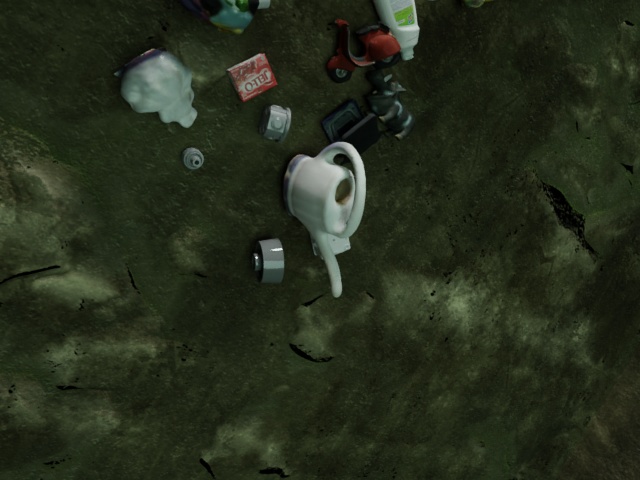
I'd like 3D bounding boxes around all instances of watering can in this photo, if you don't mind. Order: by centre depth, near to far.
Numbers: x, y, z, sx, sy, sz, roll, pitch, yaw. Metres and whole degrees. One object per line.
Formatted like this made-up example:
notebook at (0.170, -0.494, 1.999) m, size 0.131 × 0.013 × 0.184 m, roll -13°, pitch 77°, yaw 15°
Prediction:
watering can at (0.004, -0.060, 1.188) m, size 0.104 × 0.226 × 0.343 m, roll -5°, pitch 111°, yaw -44°

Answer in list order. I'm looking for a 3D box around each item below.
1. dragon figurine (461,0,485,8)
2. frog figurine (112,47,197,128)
dragon figurine at (0.410, -0.684, 1.132) m, size 0.124 × 0.403 × 0.244 m, roll -32°, pitch 82°, yaw -29°
frog figurine at (-0.307, -0.287, 1.010) m, size 0.139 × 0.122 × 0.157 m, roll -43°, pitch 111°, yaw -29°
